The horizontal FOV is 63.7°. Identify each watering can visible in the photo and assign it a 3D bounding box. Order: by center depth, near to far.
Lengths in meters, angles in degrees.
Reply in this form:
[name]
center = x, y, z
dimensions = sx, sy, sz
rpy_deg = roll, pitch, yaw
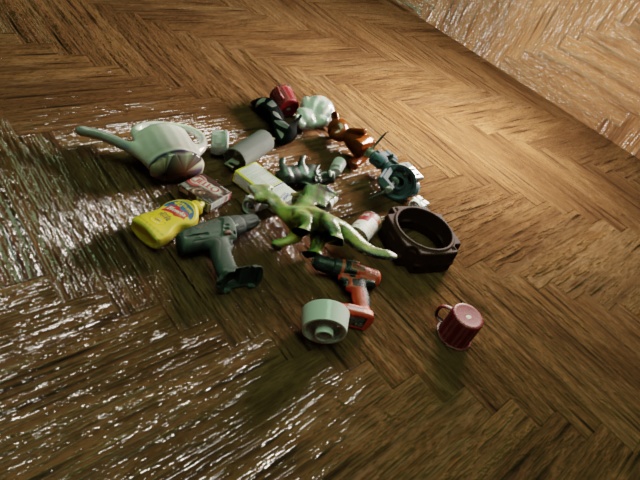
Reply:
[watering can]
center = -0.462, -0.250, 1.409
dimensions = 0.349, 0.101, 0.228
rpy_deg = -11, 50, -35

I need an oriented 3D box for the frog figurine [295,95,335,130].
[frog figurine]
center = -0.028, -0.454, 1.830
dimensions = 0.160, 0.139, 0.120
rpy_deg = -13, -23, -49

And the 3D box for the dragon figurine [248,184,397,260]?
[dragon figurine]
center = 0.004, -0.069, 1.374
dimensions = 0.410, 0.249, 0.119
rpy_deg = 12, -42, -8
